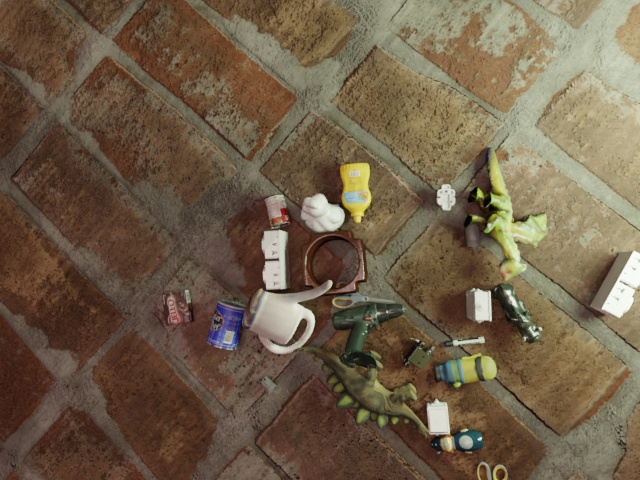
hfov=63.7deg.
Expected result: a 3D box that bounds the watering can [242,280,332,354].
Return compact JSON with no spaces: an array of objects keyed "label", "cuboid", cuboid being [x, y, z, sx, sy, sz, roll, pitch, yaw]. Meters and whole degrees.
[{"label":"watering can","cuboid":[-0.113,0.219,1.611,0.224,0.106,0.341,24,118,-6]}]

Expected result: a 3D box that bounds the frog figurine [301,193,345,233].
[{"label":"frog figurine","cuboid":[0.005,-0.083,1.644,0.137,0.159,0.123,11,89,12]}]

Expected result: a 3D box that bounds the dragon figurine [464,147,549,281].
[{"label":"dragon figurine","cuboid":[0.584,-0.077,1.571,0.242,0.120,0.417,23,69,-10]}]
